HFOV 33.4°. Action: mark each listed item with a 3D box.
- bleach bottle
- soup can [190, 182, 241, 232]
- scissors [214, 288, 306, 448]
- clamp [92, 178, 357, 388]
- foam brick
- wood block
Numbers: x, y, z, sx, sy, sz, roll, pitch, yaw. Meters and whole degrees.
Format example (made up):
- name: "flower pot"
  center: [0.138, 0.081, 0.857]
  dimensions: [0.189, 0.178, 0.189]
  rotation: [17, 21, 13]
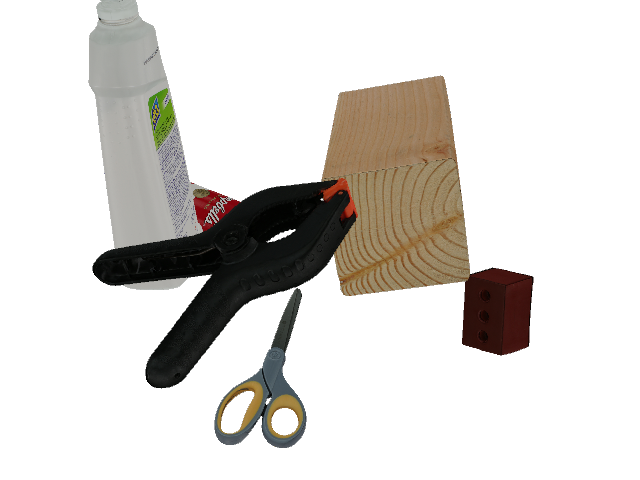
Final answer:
- name: "bleach bottle"
  center: [-0.148, -0.086, 0.883]
  dimensions: [0.068, 0.251, 0.102]
  rotation: [0, 33, 6]
- name: "soup can"
  center: [-0.129, -0.023, 1.160]
  dimensions: [0.102, 0.068, 0.068]
  rotation: [22, 10, 25]
- name: "scissors"
  center: [-0.032, 0.130, 1.063]
  dimensions: [0.096, 0.016, 0.201]
  rotation: [21, 50, 20]
- name: "clamp"
  center: [-0.051, 0.020, 0.652]
  dimensions: [0.171, 0.120, 0.039]
  rotation: [-25, -40, -1]
- name: "foam brick"
  center: [0.183, 0.073, 1.104]
  dimensions: [0.053, 0.078, 0.051]
  rotation: [13, 19, 42]
- name: "wood block"
  center: [0.058, -0.048, 0.797]
  dimensions: [0.091, 0.090, 0.206]
  rotation: [-8, 23, 8]
